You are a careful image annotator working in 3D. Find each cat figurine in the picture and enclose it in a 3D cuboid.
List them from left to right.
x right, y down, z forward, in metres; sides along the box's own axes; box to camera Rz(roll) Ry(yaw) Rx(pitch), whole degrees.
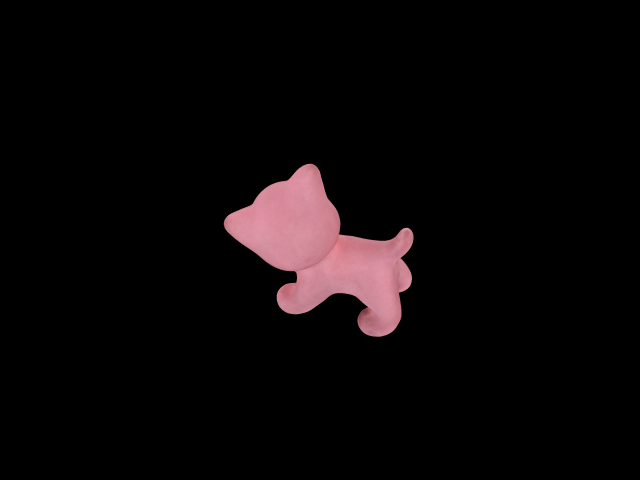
[{"bbox_3d":[0.004,0.001,0.400,0.127,0.118,0.067,11,51,9],"label":"cat figurine"}]
